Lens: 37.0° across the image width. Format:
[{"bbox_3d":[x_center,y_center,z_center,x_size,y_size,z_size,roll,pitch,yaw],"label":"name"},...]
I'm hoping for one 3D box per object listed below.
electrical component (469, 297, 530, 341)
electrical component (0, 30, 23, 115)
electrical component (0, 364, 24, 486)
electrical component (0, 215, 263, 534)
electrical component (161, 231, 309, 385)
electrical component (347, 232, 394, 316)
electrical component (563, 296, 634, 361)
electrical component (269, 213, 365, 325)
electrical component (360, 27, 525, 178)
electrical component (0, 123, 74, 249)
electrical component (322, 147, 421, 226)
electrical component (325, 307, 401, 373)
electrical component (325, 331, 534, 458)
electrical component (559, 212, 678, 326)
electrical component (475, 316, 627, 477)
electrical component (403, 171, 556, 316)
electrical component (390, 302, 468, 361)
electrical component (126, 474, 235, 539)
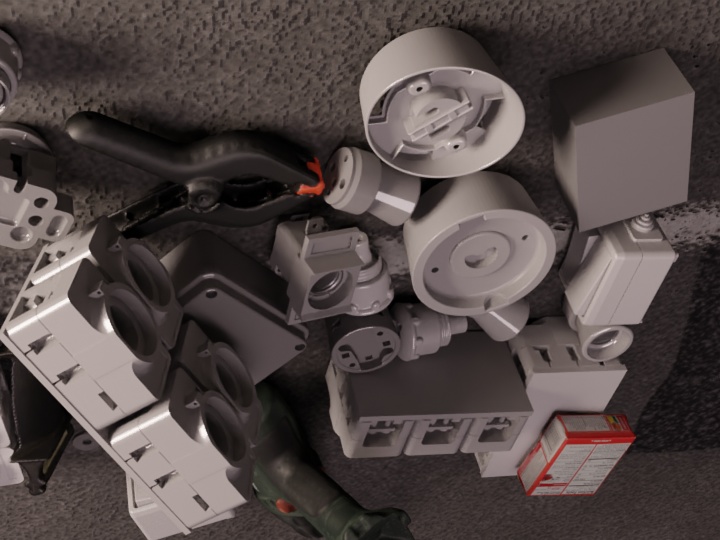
[{"bbox_3d":[0.100,0.025,0.867,0.044,0.044,0.065,-40,128,24],"label":"electrical component"},{"bbox_3d":[-0.217,-0.106,0.612,0.048,0.062,0.048,-9,137,-8],"label":"electrical component"},{"bbox_3d":[-0.313,0.108,0.808,0.089,0.061,0.150,-8,137,-9],"label":"electrical component"},{"bbox_3d":[-0.137,0.066,0.704,0.060,0.105,0.186,-27,117,16],"label":"electrical component"},{"bbox_3d":[-0.102,0.033,0.800,0.078,0.057,0.113,-36,134,20],"label":"electrical component"},{"bbox_3d":[0.000,0.000,0.807,0.048,0.048,0.062,-12,130,-5],"label":"electrical component"},{"bbox_3d":[0.199,0.042,0.905,0.045,0.055,0.045,-9,137,-8],"label":"electrical component"},{"bbox_3d":[-0.033,-0.003,0.775,0.042,0.063,0.081,-9,135,-30],"label":"electrical component"},{"bbox_3d":[0.050,-0.105,0.696,0.099,0.064,0.099,-9,137,-8],"label":"electrical component"},{"bbox_3d":[-0.220,-0.054,0.670,0.078,0.057,0.058,16,129,-31],"label":"electrical component"},{"bbox_3d":[0.008,-0.058,0.747,0.055,0.045,0.045,15,129,-29],"label":"electrical component"},{"bbox_3d":[0.000,0.046,0.852,0.055,0.047,0.055,-9,137,-8],"label":"electrical component"},{"bbox_3d":[0.055,0.105,0.900,0.150,0.089,0.061,1,135,-18],"label":"electrical component"},{"bbox_3d":[0.200,-0.009,0.847,0.061,0.061,0.096,-1,136,-16],"label":"electrical component"},{"bbox_3d":[0.162,0.115,0.965,0.089,0.061,0.150,0,135,-18],"label":"electrical component"},{"bbox_3d":[0.084,-0.024,0.794,0.108,0.060,0.108,-9,137,-8],"label":"electrical component"},{"bbox_3d":[0.056,0.047,0.874,0.062,0.048,0.048,-8,138,-20],"label":"electrical component"},{"bbox_3d":[-0.152,0.185,0.940,0.096,0.061,0.061,-17,138,0],"label":"electrical component"}]
